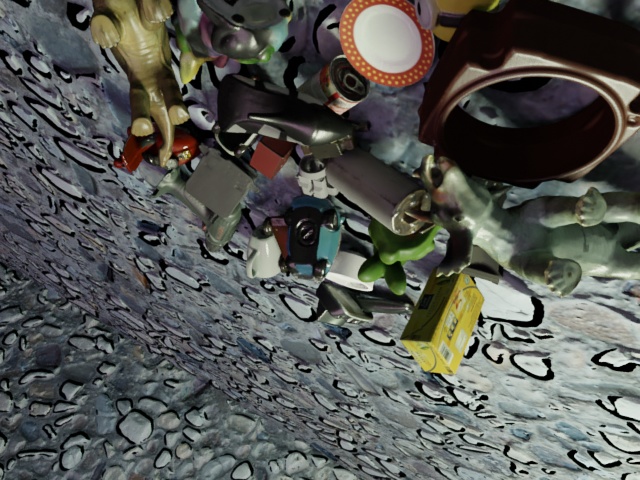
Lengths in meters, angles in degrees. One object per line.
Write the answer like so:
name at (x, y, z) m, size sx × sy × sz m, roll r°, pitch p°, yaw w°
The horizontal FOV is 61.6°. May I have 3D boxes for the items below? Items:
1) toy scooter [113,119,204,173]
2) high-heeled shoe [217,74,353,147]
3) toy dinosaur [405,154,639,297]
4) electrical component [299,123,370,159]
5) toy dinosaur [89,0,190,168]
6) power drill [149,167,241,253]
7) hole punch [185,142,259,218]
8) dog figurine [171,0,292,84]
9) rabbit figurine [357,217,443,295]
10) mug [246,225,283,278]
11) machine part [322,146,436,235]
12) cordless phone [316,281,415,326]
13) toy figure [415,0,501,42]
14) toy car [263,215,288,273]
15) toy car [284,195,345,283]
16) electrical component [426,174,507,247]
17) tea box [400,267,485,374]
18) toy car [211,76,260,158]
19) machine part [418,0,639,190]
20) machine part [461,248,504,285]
toy scooter at (-0.328, -0.179, 1.058) m, size 0.184 × 0.135 × 0.075 m, roll 17°, pitch 144°, yaw 24°
high-heeled shoe at (-0.061, -0.186, 0.775) m, size 0.249 × 0.145 × 0.086 m, roll -136°, pitch 51°, yaw -58°
toy dinosaur at (0.288, -0.006, 0.634) m, size 0.405 × 0.131 × 0.192 m, roll 5°, pitch -176°, yaw -25°
electrical component at (0.016, -0.157, 0.819) m, size 0.102 × 0.078 × 0.045 m, roll 5°, pitch 140°, yaw 39°
toy dinosaur at (-0.269, -0.319, 0.756) m, size 0.199 × 0.105 × 0.470 m, roll -122°, pitch 23°, yaw -48°
power drill at (-0.285, -0.066, 1.230) m, size 0.207 × 0.086 × 0.232 m, roll 43°, pitch 147°, yaw -8°
hole punch at (-0.187, -0.125, 1.068) m, size 0.142 × 0.092 × 0.115 m, roll 40°, pitch 119°, yaw -4°
dog figurine at (-0.139, -0.283, 0.757) m, size 0.191 × 0.108 × 0.219 m, roll 51°, pitch 154°, yaw 6°
rabbit figurine at (0.134, 0.011, 0.902) m, size 0.121 × 0.159 × 0.170 m, roll 19°, pitch 163°, yaw 6°
mug at (-0.132, 0.026, 1.199) m, size 0.081 × 0.109 × 0.107 m, roll 24°, pitch 135°, yaw 24°
machine part at (0.085, -0.079, 0.805) m, size 0.243 × 0.079 × 0.079 m, roll 41°, pitch 160°, yaw 43°
cordless phone at (0.096, 0.138, 1.131) m, size 0.184 × 0.088 × 0.146 m, roll -2°, pitch 165°, yaw 32°
toy figure at (0.154, -0.275, 0.526) m, size 0.089 × 0.082 × 0.180 m, roll 31°, pitch 146°, yaw 4°
toy car at (-0.057, 0.011, 1.149) m, size 0.089 × 0.053 × 0.201 m, roll 5°, pitch 141°, yaw 21°
toy car at (-0.002, -0.003, 1.022) m, size 0.109 × 0.161 × 0.103 m, roll 3°, pitch -177°, yaw 32°
electrical component at (0.200, -0.073, 0.731) m, size 0.058 × 0.115 × 0.134 m, roll -1°, pitch 137°, yaw 40°
tea box at (0.221, 0.140, 0.955) m, size 0.068 × 0.169 × 0.098 m, roll -7°, pitch 129°, yaw 46°
toy car at (-0.125, -0.205, 0.910) m, size 0.073 × 0.056 × 0.202 m, roll 47°, pitch 146°, yaw -8°
machine part at (0.221, -0.144, 0.578) m, size 0.201 × 0.087 × 0.201 m, roll 15°, pitch 152°, yaw -5°
machine part at (0.266, 0.023, 0.879) m, size 0.084 × 0.039 × 0.138 m, roll 25°, pitch 150°, yaw 24°
